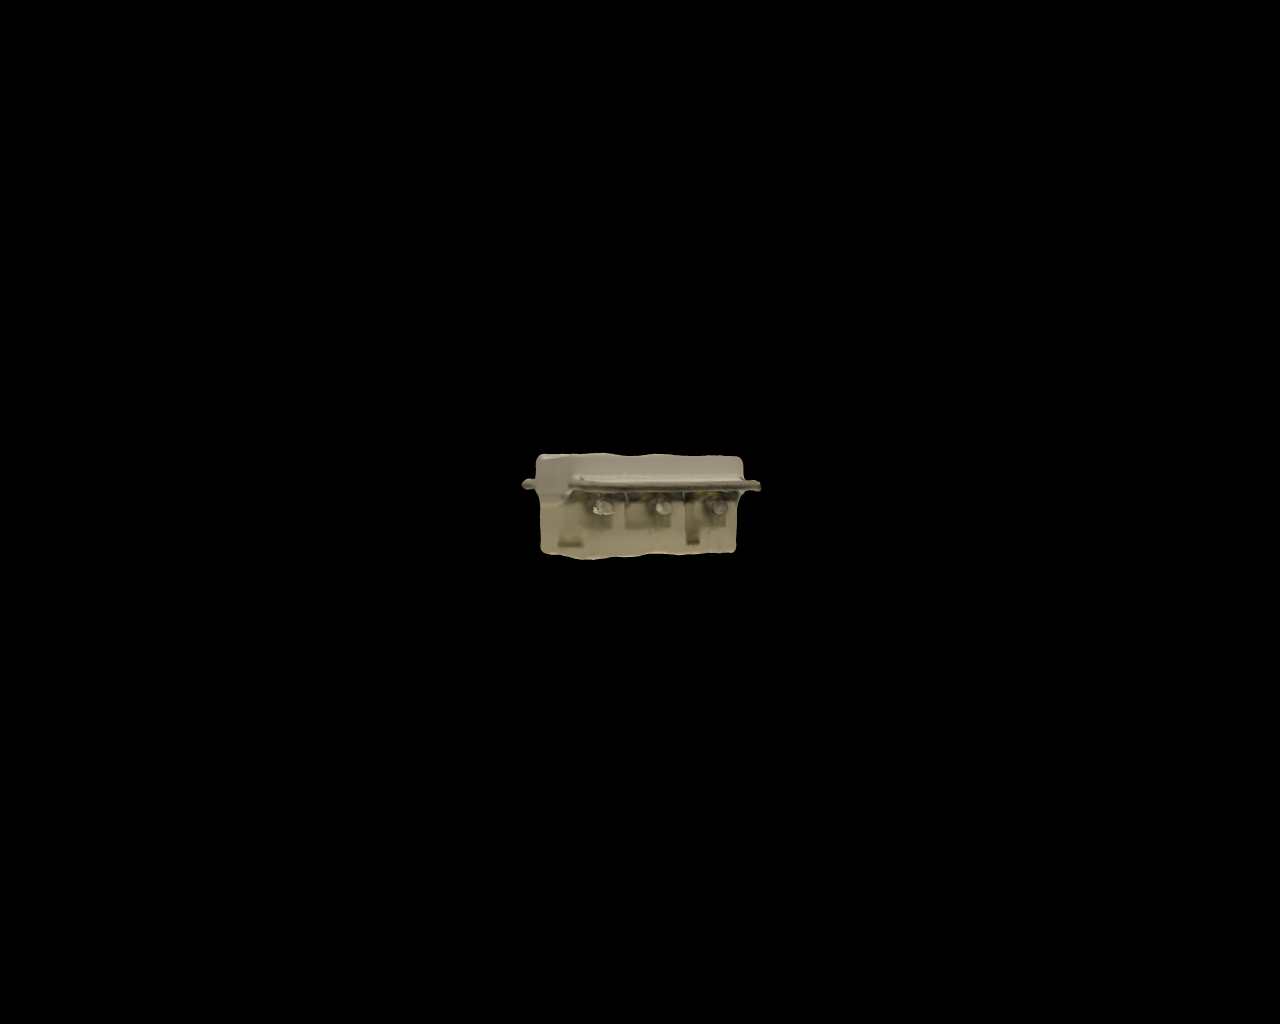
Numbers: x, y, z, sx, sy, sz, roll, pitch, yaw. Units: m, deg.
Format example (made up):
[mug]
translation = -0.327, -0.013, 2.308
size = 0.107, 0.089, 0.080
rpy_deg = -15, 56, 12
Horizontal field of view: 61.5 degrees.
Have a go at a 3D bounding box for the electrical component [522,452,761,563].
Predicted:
[electrical component]
translation = 0.001, -0.003, 0.650
size = 0.121, 0.063, 0.078
rpy_deg = 0, 0, -32
